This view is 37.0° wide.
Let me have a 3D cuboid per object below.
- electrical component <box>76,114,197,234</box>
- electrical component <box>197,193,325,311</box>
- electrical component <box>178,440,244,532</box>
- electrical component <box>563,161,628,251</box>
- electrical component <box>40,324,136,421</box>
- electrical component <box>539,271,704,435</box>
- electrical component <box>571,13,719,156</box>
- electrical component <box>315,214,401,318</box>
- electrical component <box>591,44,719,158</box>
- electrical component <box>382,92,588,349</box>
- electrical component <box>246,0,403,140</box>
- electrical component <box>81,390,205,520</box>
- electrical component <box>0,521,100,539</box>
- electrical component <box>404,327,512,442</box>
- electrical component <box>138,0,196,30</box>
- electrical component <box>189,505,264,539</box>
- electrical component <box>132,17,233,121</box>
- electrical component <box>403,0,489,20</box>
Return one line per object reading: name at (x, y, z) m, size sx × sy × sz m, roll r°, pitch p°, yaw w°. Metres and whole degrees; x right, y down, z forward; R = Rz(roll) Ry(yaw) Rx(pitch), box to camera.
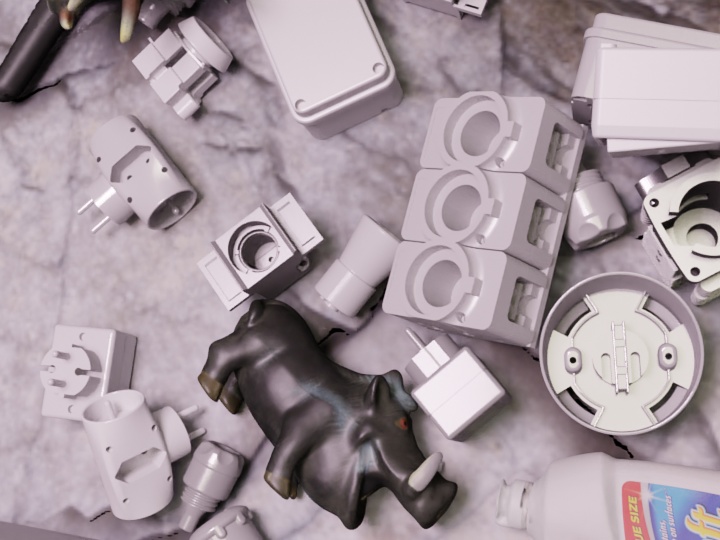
electrical component at (-0.172, -0.060, 0.786) m, size 0.079 × 0.043 × 0.077 m, roll -41°, pitch 74°, yaw 3°
electrical component at (-0.065, -0.010, 0.743) m, size 0.081 × 0.064 × 0.042 m, roll -36°, pitch 73°, yaw 3°
electrical component at (-0.106, 0.150, 0.737) m, size 0.035 × 0.035 × 0.061 m, roll 25°, pitch 87°, yaw 15°
electrical component at (0.148, -0.048, 0.715) m, size 0.043 × 0.043 × 0.062 m, roll -22°, pitch 74°, yaw 7°
electrical component at (-0.197, 0.072, 0.749) m, size 0.047 × 0.077 × 0.065 m, roll 4°, pitch 81°, yaw 13°
electrical component at (0.165, 0.055, 0.681) m, size 0.099 × 0.064 × 0.099 m, roll -2°, pitch 79°, yaw 12°
electrical component at (0.199, -0.119, 0.699) m, size 0.113 × 0.078 × 0.057 m, roll 14°, pitch 86°, yaw 14°
electrical component at (0.000, 0.000, 0.739) m, size 0.044 × 0.044 × 0.065 m, roll 40°, pitch 94°, yaw 16°
electrical component at (0.185, -0.096, 0.627) m, size 0.096 × 0.062 × 0.061 m, roll 4°, pitch 93°, yaw 15°
electrical component at (0.079, -0.034, 0.699) m, size 0.089 × 0.062 × 0.150 m, roll 8°, pitch 80°, yaw 44°
electrical component at (-0.025, -0.161, 0.766) m, size 0.078 × 0.057 × 0.113 m, roll -24°, pitch 76°, yaw 7°
electrical component at (-0.143, 0.119, 0.739) m, size 0.079 × 0.043 × 0.077 m, roll -24°, pitch 114°, yaw -29°
electrical component at (-0.267, 0.204, 0.725) m, size 0.186 × 0.105 × 0.060 m, roll 7°, pitch 81°, yaw 13°
electrical component at (0.055, 0.068, 0.701) m, size 0.047 × 0.066 × 0.076 m, roll -41°, pitch 74°, yaw 2°
electrical component at (-0.145, -0.211, 0.808) m, size 0.043 × 0.043 × 0.062 m, roll 35°, pitch 90°, yaw 16°
electrical component at (-0.082, 0.193, 0.720) m, size 0.048 × 0.048 × 0.062 m, roll -36°, pitch 81°, yaw 4°
electrical component at (-0.128, -0.153, 0.793) m, size 0.055 × 0.048 × 0.066 m, roll -41°, pitch 74°, yaw 10°
electrical component at (0.054, -0.213, 0.755) m, size 0.081 × 0.064 × 0.042 m, roll 20°, pitch 83°, yaw 15°
